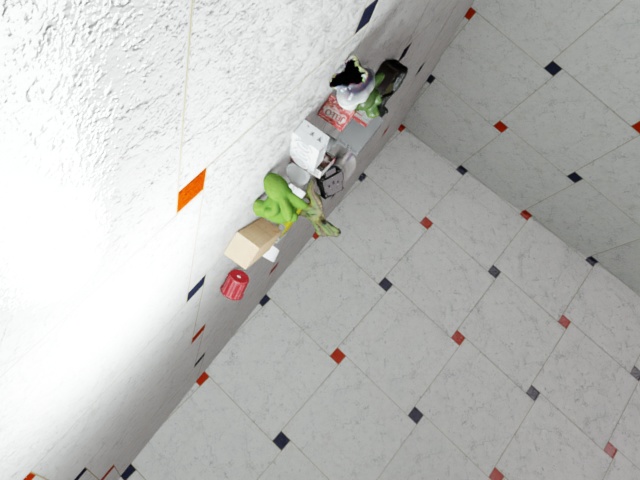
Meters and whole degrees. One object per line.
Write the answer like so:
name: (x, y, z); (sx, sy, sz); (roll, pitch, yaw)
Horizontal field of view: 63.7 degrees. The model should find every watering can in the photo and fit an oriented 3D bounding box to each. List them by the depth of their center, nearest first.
watering can: (0.087, -0.307, 2.455); (0.229, 0.104, 0.340); (-49, 173, -41)

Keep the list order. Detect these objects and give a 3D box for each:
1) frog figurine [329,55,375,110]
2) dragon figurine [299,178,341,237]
frog figurine: (0.098, -0.429, 1.463); (0.158, 0.123, 0.138); (52, 55, -73)
dragon figurine: (0.007, -0.114, 2.266); (0.123, 0.243, 0.405); (-47, 176, -17)
